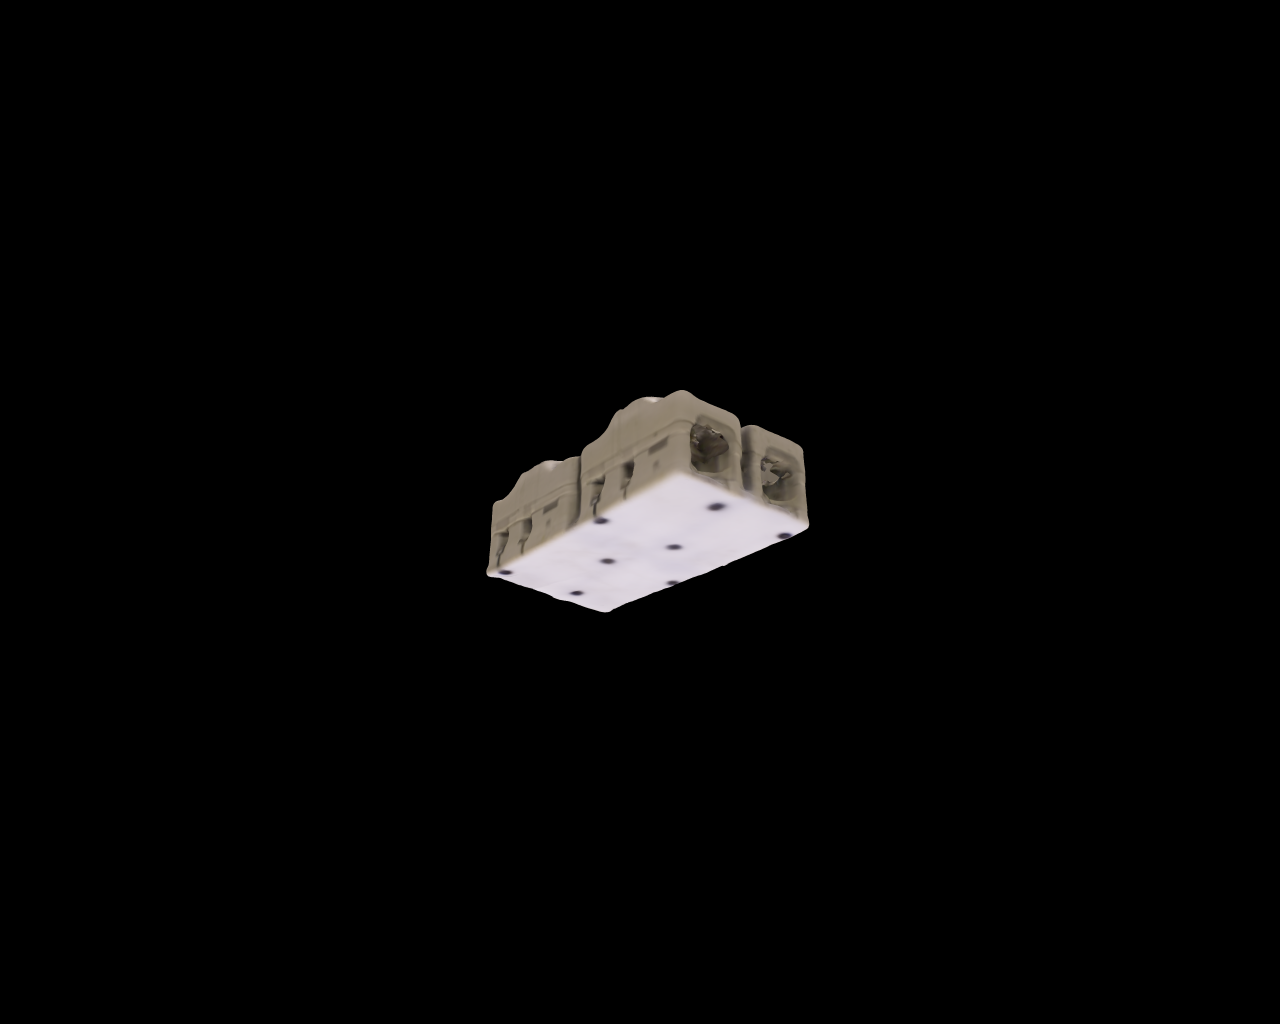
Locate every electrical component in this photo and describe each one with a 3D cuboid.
[{"bbox_3d":[0.001,-0.003,0.650,0.105,0.060,0.186,21,-33,-36],"label":"electrical component"}]
